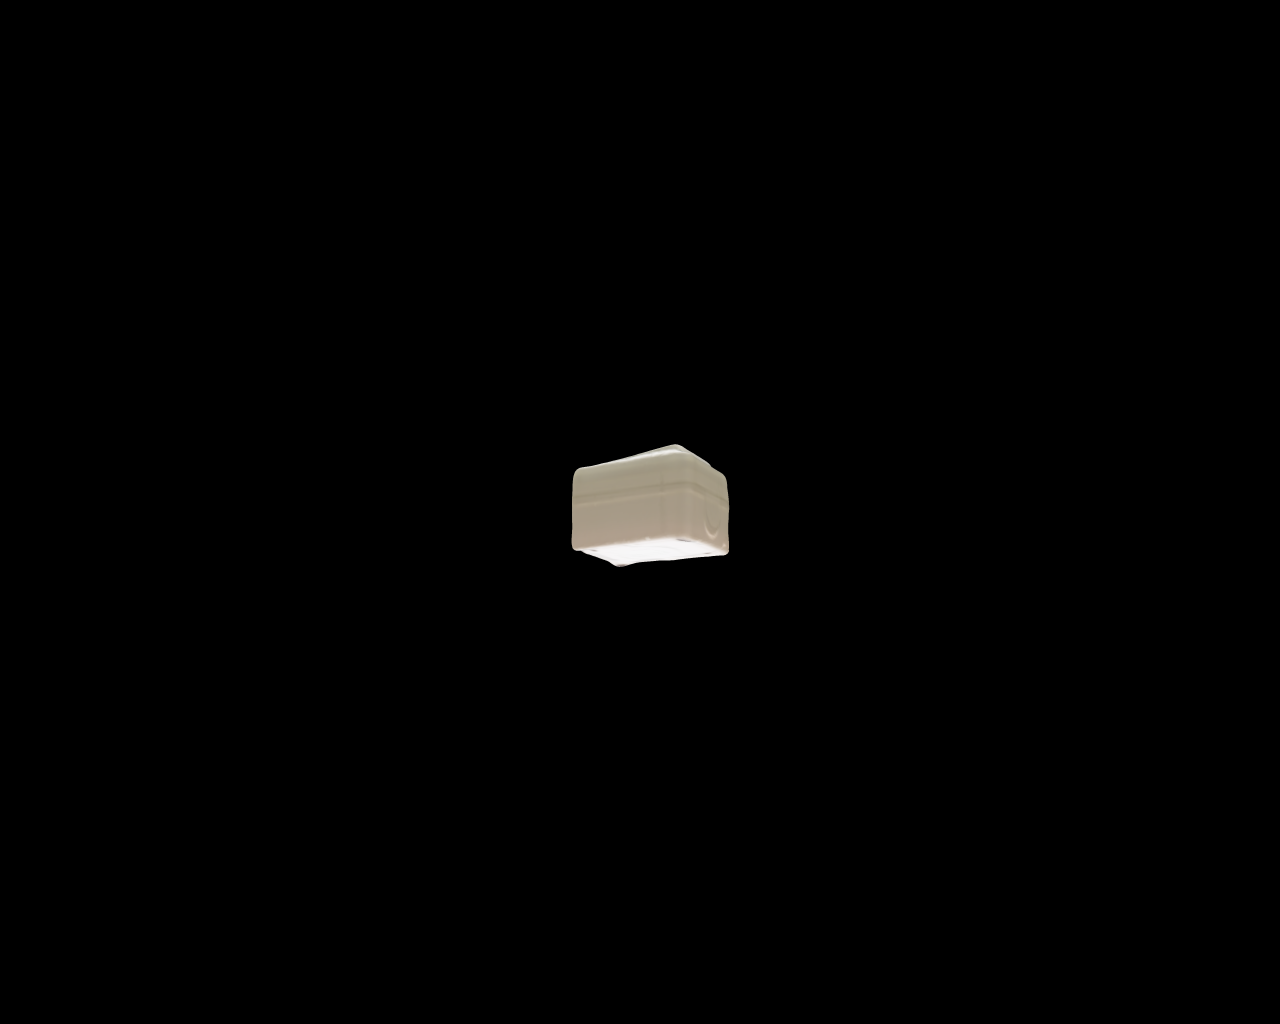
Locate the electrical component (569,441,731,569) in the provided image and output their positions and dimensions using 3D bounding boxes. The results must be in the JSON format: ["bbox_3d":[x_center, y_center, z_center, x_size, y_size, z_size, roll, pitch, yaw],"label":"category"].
[{"bbox_3d":[0.001,-0.003,0.650,0.096,0.061,0.061,-7,-15,26],"label":"electrical component"}]
